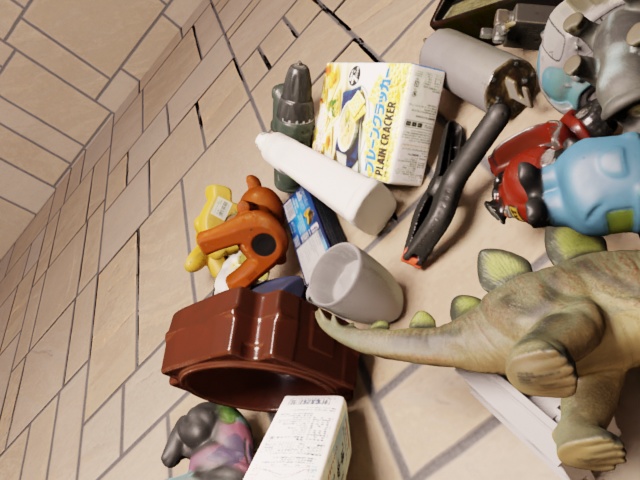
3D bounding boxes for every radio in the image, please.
[{"bbox_3d":[0.275,-0.347,0.737,0.230,0.073,0.131,7,69,52],"label":"radio"}]

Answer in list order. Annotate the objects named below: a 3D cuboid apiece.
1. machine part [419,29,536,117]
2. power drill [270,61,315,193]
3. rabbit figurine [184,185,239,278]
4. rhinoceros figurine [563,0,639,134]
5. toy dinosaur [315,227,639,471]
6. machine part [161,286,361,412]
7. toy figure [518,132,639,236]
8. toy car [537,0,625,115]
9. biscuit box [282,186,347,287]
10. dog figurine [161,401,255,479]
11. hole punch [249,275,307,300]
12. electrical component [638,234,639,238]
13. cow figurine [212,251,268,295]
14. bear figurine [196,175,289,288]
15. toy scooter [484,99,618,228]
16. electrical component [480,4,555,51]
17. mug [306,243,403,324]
[{"bbox_3d":[0.205,-0.225,0.718,0.079,0.079,0.243,-48,38,11],"label":"machine part"},{"bbox_3d":[-0.045,-0.214,0.943,0.207,0.086,0.231,-110,22,-58],"label":"power drill"},{"bbox_3d":[-0.186,-0.005,1.011,0.173,0.122,0.162,-12,63,63],"label":"rabbit figurine"},{"bbox_3d":[0.278,-0.142,0.479,0.073,0.112,0.190,-26,43,42],"label":"rhinoceros figurine"},{"bbox_3d":[0.195,0.066,0.415,0.472,0.104,0.198,-8,25,21],"label":"toy dinosaur"},{"bbox_3d":[-0.069,0.143,0.646,0.201,0.201,0.087,-22,49,39],"label":"machine part"},{"bbox_3d":[0.245,-0.045,0.393,0.180,0.089,0.082,-8,98,29],"label":"toy figure"},{"bbox_3d":[0.303,-0.222,0.581,0.162,0.103,0.109,-35,41,30],"label":"toy car"},{"bbox_3d":[-0.002,-0.002,0.804,0.059,0.062,0.203,-43,36,19],"label":"biscuit box"},{"bbox_3d":[-0.094,0.291,0.648,0.219,0.108,0.191,-12,51,40],"label":"dog figurine"},{"bbox_3d":[-0.077,0.102,0.792,0.142,0.092,0.116,-17,47,47],"label":"hole punch"},{"bbox_3d":[0.324,-0.049,0.455,0.119,0.047,0.075,-27,34,34],"label":"electrical component"},{"bbox_3d":[-0.156,0.104,0.898,0.098,0.068,0.167,-15,48,50],"label":"cow figurine"},{"bbox_3d":[-0.115,-0.021,0.861,0.132,0.120,0.196,-31,26,1],"label":"bear figurine"},{"bbox_3d":[0.223,-0.072,0.560,0.135,0.075,0.184,-18,26,50],"label":"toy scooter"},{"bbox_3d":[0.261,-0.261,0.673,0.078,0.102,0.045,103,176,-78],"label":"electrical component"},{"bbox_3d":[0.043,0.067,0.655,0.109,0.107,0.081,-32,40,35],"label":"mug"}]
